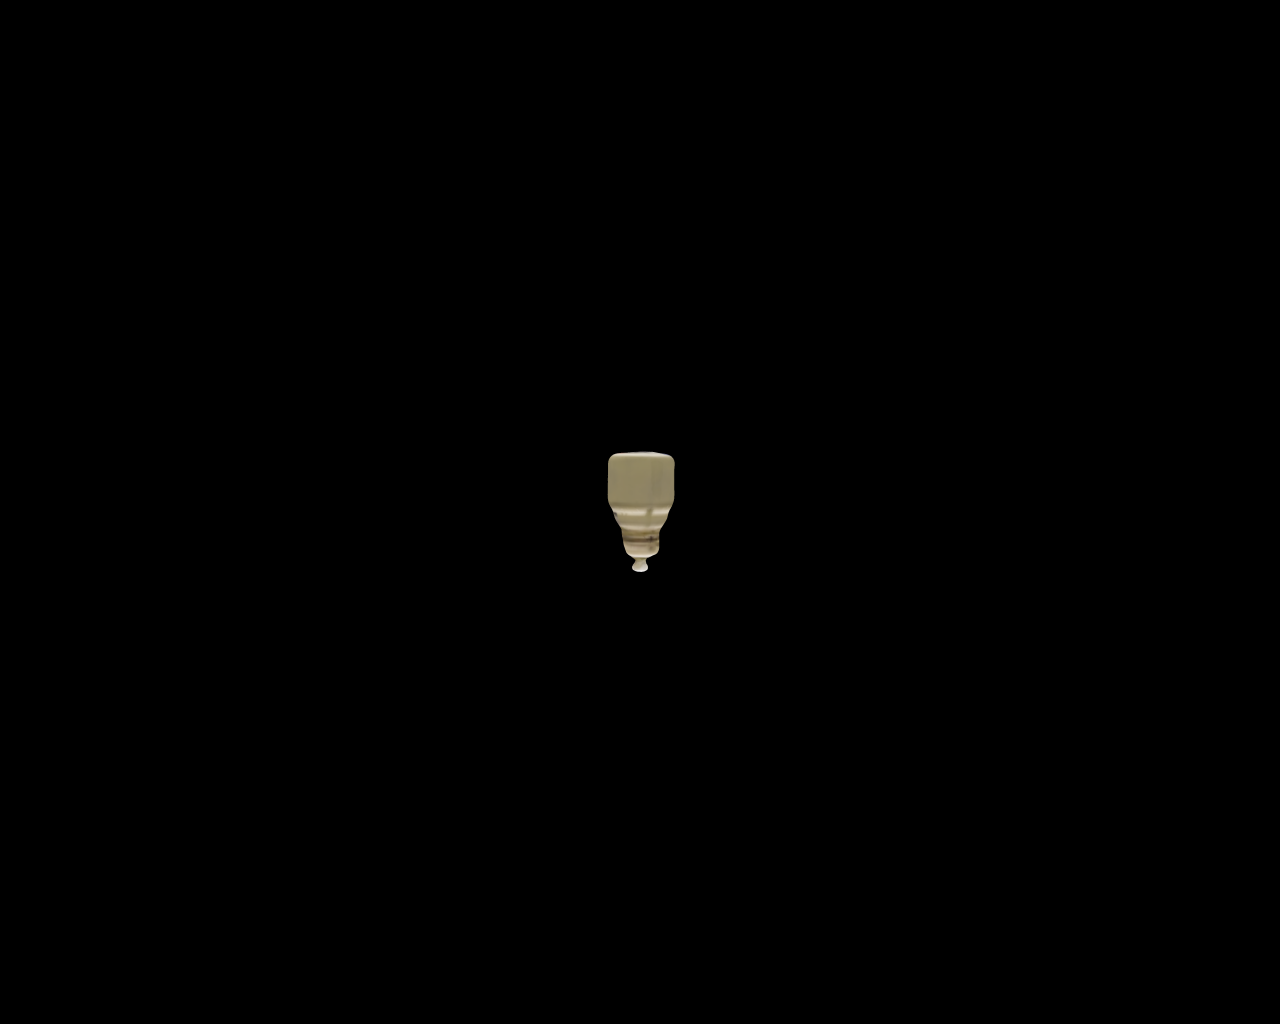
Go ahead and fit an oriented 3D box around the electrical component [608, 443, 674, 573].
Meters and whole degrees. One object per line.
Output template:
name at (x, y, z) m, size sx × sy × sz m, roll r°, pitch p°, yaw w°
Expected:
electrical component at (0.001, -0.003, 0.650) m, size 0.040 × 0.078 × 0.040 m, roll 0°, pitch 4°, yaw 0°
